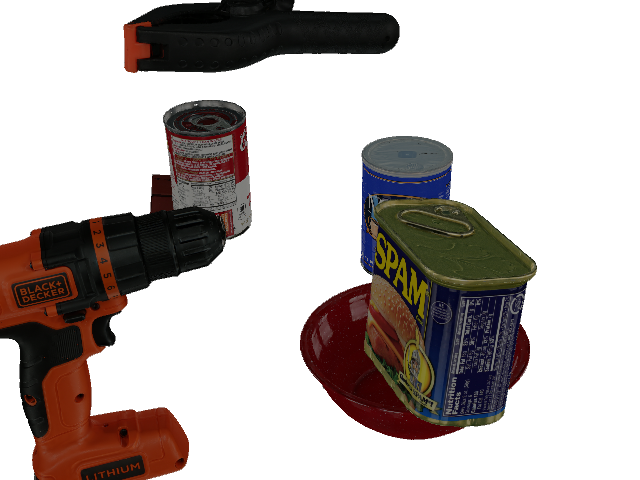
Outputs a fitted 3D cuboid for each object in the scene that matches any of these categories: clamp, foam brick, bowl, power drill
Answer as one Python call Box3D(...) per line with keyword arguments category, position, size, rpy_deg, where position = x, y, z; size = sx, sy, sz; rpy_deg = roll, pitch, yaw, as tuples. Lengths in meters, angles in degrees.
Box3D(category="clamp", position=(-0.050, -0.134, 0.667), size=(0.171, 0.039, 0.120), rpy_deg=(-10, 23, -29))
Box3D(category="foam brick", position=(-0.146, -0.038, 1.162), size=(0.078, 0.051, 0.053), rpy_deg=(2, 27, -8))
Box3D(category="bowl", position=(0.066, 0.092, 0.764), size=(0.162, 0.055, 0.162), rpy_deg=(-1, 31, 0))
Box3D(category="power drill", position=(-0.141, 0.073, 0.706), size=(0.184, 0.187, 0.057), rpy_deg=(-12, 26, -6))

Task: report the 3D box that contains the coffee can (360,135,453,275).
Box3D(category="coffee can", position=(0.098, -0.036, 1.228), size=(0.103, 0.140, 0.103), rpy_deg=(0, 28, 0))

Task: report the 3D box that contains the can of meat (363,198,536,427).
Box3D(category="can of meat", position=(0.062, 0.035, 0.548), size=(0.057, 0.084, 0.102), rpy_deg=(-3, 24, -18))

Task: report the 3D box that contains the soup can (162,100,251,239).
Box3D(category="soup can", position=(-0.093, -0.057, 0.892), size=(0.068, 0.102, 0.068), rpy_deg=(-1, 30, 1))

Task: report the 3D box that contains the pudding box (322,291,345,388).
Box3D(category="pudding box", position=(0.060, 0.103, 0.994), size=(0.114, 0.090, 0.039), rpy_deg=(10, 17, 21))
